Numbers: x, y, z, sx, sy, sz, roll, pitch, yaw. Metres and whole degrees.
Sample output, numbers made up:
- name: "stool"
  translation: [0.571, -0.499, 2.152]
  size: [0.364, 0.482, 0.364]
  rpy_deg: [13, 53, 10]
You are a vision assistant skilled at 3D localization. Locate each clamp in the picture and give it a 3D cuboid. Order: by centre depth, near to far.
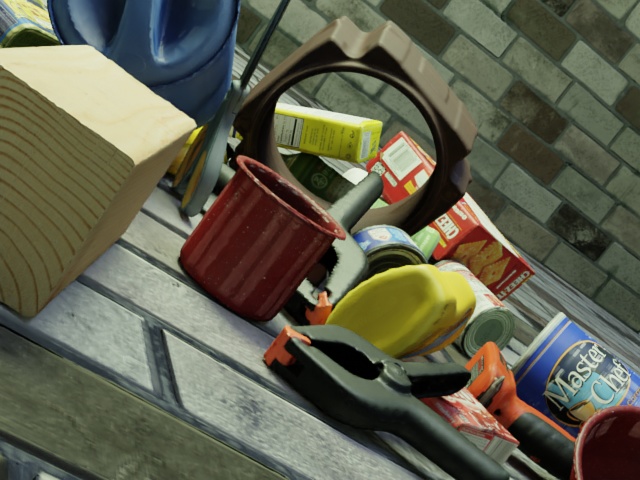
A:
- name: "clamp"
  translation: [0.047, 0.104, 0.679]
  size: [0.171, 0.039, 0.120]
  rpy_deg: [19, 22, -28]
- name: "clamp"
  translation: [-0.023, -0.005, 0.858]
  size: [0.164, 0.036, 0.210]
  rpy_deg: [8, 35, -7]

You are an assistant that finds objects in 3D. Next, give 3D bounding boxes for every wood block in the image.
- name: "wood block"
  translation: [-0.139, -0.043, 0.571]
  size: [0.090, 0.091, 0.206]
  rpy_deg: [36, 10, -5]

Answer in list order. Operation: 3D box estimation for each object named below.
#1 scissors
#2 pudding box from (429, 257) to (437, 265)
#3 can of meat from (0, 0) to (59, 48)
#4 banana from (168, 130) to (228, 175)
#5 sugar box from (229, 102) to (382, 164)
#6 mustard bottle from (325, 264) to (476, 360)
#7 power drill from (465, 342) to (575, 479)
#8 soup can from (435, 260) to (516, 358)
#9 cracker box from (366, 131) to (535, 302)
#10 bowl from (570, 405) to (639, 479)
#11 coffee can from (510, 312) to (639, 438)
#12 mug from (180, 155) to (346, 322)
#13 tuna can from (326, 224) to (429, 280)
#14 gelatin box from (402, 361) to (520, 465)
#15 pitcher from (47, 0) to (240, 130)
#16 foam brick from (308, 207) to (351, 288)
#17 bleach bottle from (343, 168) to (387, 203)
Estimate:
- name: "scissors"
  translation: [-0.069, -0.097, 0.832]
  size: [0.016, 0.202, 0.096]
  rpy_deg: [21, 39, -21]
- name: "pudding box"
  translation: [0.163, 0.059, 1.346]
  size: [0.114, 0.039, 0.090]
  rpy_deg: [42, 9, 21]
- name: "can of meat"
  translation: [-0.246, -0.165, 0.867]
  size: [0.084, 0.057, 0.102]
  rpy_deg: [44, 12, 25]
- name: "banana"
  translation: [-0.119, -0.082, 1.008]
  size: [0.069, 0.037, 0.198]
  rpy_deg: [21, 12, -13]
- name: "sugar box"
  translation: [-0.031, -0.119, 1.121]
  size: [0.176, 0.048, 0.093]
  rpy_deg: [10, 10, 14]
- name: "mustard bottle"
  translation: [0.073, 0.060, 0.832]
  size: [0.058, 0.096, 0.191]
  rpy_deg: [57, 14, 14]
- name: "power drill"
  translation: [0.200, 0.167, 0.902]
  size: [0.187, 0.057, 0.184]
  rpy_deg: [38, 10, 3]
- name: "soup can"
  translation: [0.159, 0.075, 1.165]
  size: [0.068, 0.068, 0.102]
  rpy_deg: [30, 12, -38]
- name: "cracker box"
  translation: [0.161, -0.022, 1.308]
  size: [0.164, 0.072, 0.213]
  rpy_deg: [54, 12, 31]
- name: "bowl"
  translation: [0.235, 0.201, 0.762]
  size: [0.162, 0.055, 0.162]
  rpy_deg: [18, 44, -18]
- name: "coffee can"
  translation: [0.259, 0.154, 1.046]
  size: [0.140, 0.103, 0.102]
  rpy_deg: [40, 10, 15]
- name: "mug"
  translation: [-0.039, 0.002, 0.745]
  size: [0.093, 0.081, 0.117]
  rpy_deg: [39, 10, 11]
- name: "tuna can"
  translation: [0.051, 0.032, 0.923]
  size: [0.086, 0.086, 0.034]
  rpy_deg: [31, 14, -33]
- name: "gelatin box"
  translation: [0.098, 0.130, 0.793]
  size: [0.089, 0.030, 0.073]
  rpy_deg: [27, 13, -48]
- name: "pitcher"
  translation: [-0.134, -0.149, 0.845]
  size: [0.243, 0.149, 0.145]
  rpy_deg: [117, -37, -83]
- name: "foam brick"
  translation: [-0.006, 0.001, 0.963]
  size: [0.053, 0.051, 0.078]
  rpy_deg: [37, 9, -7]
- name: "bleach bottle"
  translation: [0.067, -0.014, 1.284]
  size: [0.102, 0.068, 0.251]
  rpy_deg: [35, 12, -11]
